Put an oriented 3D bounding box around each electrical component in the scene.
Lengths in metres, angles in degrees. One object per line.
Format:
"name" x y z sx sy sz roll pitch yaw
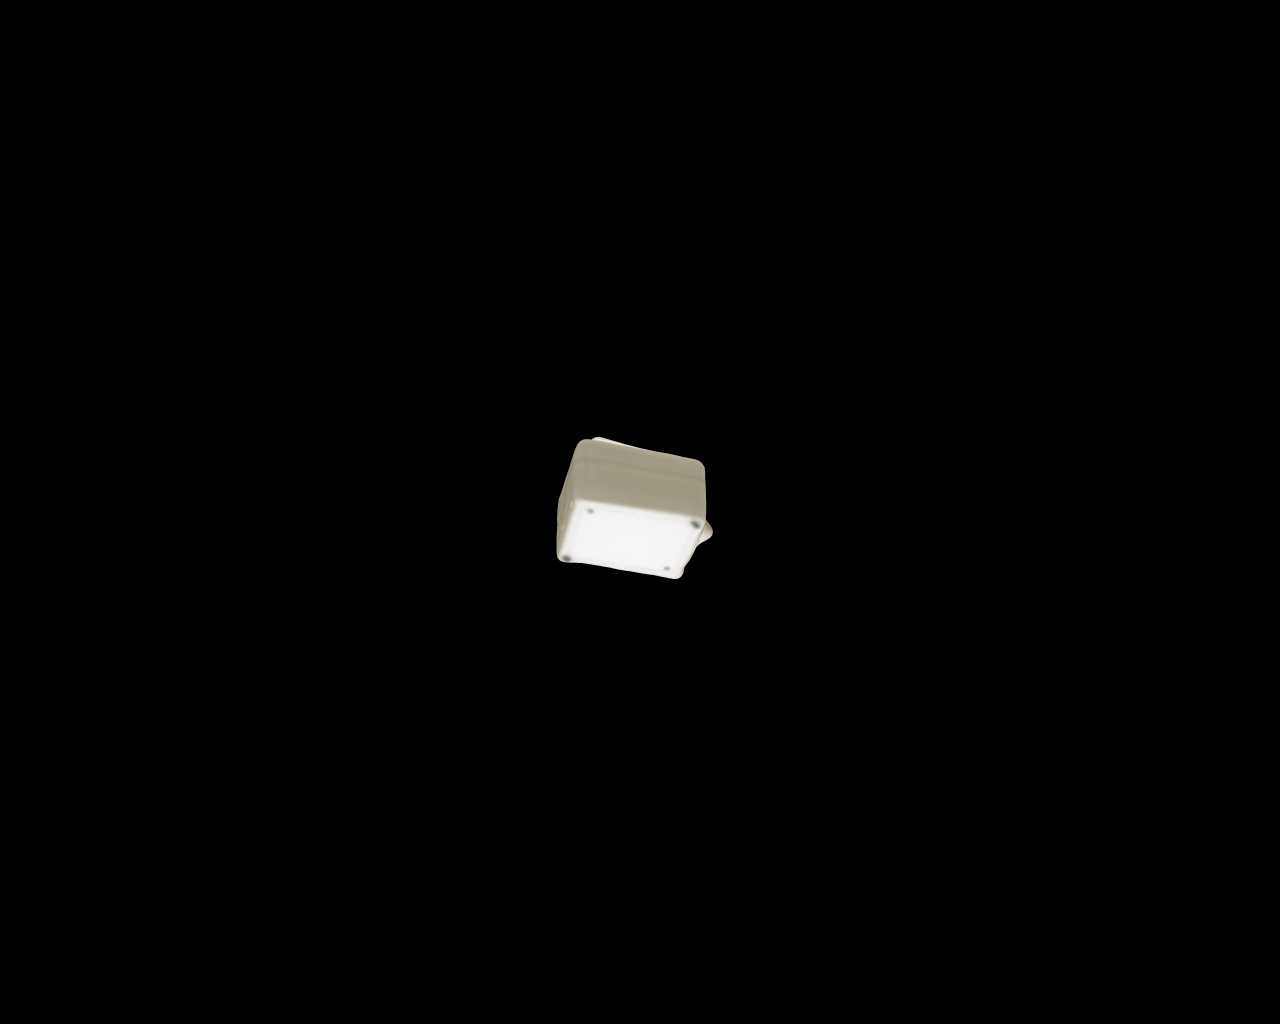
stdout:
"electrical component" 0.001 -0.003 0.650 0.096 0.061 0.061 10 -43 -11
